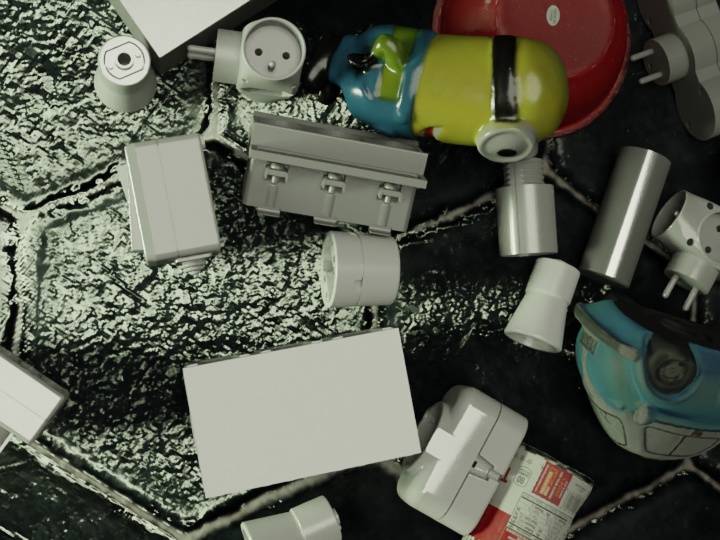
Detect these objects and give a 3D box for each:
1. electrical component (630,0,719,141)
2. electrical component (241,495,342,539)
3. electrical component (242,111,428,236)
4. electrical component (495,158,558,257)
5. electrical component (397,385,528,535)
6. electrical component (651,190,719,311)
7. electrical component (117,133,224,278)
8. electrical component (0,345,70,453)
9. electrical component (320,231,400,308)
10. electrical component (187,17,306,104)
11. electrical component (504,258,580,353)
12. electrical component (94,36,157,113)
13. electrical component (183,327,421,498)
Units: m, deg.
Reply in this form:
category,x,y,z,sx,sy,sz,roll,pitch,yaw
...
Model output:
category,x,y,z,sx,sy,sz,roll,pitch,yaw
electrical component,0.243,-0.165,0.825,0.074,0.052,0.138,-21,91,-11
electrical component,-0.046,0.187,0.761,0.065,0.044,0.044,-21,91,-15
electrical component,-0.021,-0.068,0.764,0.121,0.078,0.063,9,107,-10
electrical component,0.123,-0.052,0.803,0.043,0.043,0.081,-3,87,-10
electrical component,0.070,0.134,0.778,0.059,0.054,0.095,31,82,-7
electrical component,0.259,-0.008,0.824,0.077,0.044,0.079,32,82,-7
electrical component,-0.132,-0.040,0.747,0.061,0.062,0.096,-11,89,-11
electrical component,-0.247,0.098,0.726,0.066,0.047,0.076,36,81,-7
electrical component,0.000,0.000,0.773,0.047,0.055,0.055,1,87,-14
electrical component,-0.081,-0.148,0.754,0.079,0.077,0.043,6,86,-9
electrical component,0.139,0.024,0.803,0.044,0.044,0.065,23,78,-8
electrical component,-0.163,-0.137,0.744,0.044,0.065,0.044,1,86,-11
electrical component,-0.043,0.097,0.755,0.150,0.062,0.089,-10,89,-10
